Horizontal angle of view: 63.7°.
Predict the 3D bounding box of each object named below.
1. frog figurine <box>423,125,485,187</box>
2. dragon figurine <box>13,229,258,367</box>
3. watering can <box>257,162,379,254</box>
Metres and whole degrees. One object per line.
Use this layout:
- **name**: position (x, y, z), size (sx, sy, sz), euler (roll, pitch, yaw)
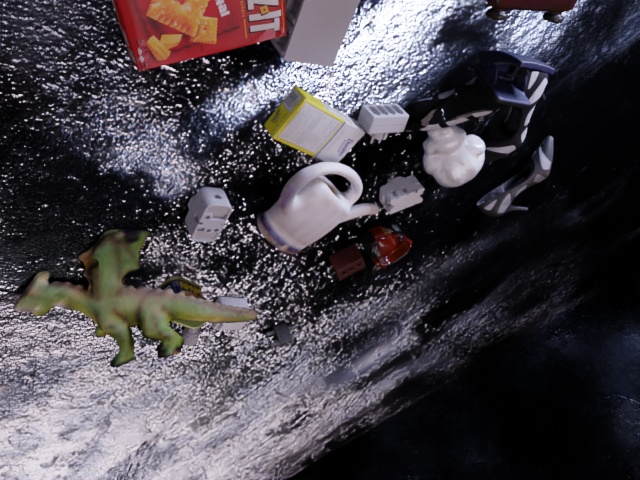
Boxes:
- **frog figurine**: position (0.289, -0.190, 1.113), size (0.137, 0.125, 0.157), euler (-13, 158, 7)
- **dragon figurine**: position (-0.336, 0.092, 0.952), size (0.411, 0.124, 0.238), euler (-13, 118, -9)
- **watering can**: position (0.003, -0.054, 1.082), size (0.223, 0.105, 0.344), euler (-37, 155, 11)
